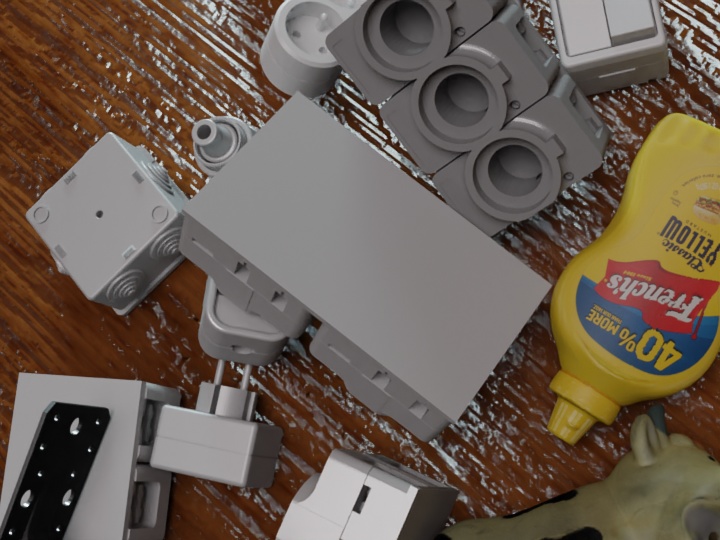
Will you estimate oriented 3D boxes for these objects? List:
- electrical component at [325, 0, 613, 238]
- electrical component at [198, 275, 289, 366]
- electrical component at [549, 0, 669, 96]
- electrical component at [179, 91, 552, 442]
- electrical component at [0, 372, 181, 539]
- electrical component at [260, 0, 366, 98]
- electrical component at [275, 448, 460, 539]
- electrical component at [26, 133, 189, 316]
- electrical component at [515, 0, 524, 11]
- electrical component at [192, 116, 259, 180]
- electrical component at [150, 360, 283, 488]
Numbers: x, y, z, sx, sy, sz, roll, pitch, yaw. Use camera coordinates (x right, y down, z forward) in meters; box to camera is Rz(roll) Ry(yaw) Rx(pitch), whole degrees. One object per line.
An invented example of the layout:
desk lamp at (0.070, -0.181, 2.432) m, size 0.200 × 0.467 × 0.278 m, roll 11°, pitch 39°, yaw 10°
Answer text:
electrical component at (0.063, -0.103, 0.618) m, size 0.089 × 0.061 × 0.150 m, roll -34°, pitch 100°, yaw 29°
electrical component at (-0.067, 0.008, 0.672) m, size 0.054 × 0.059 × 0.095 m, roll 11°, pitch 64°, yaw -10°
electrical component at (0.147, -0.163, 0.652) m, size 0.062 × 0.061 × 0.096 m, roll -11°, pitch 76°, yaw 15°
electrical component at (0.000, 0.000, 0.624) m, size 0.186 × 0.060 × 0.105 m, roll 38°, pitch 62°, yaw 4°
electrical component at (-0.172, 0.145, 0.685) m, size 0.089 × 0.062 × 0.150 m, roll 2°, pitch 79°, yaw 17°
electrical component at (-0.020, -0.166, 0.701) m, size 0.052 × 0.073 × 0.138 m, roll 30°, pitch 62°, yaw -6°
electrical component at (-0.018, 0.197, 0.603) m, size 0.060 × 0.105 × 0.186 m, roll 22°, pitch 86°, yaw 20°
electrical component at (-0.165, -0.032, 0.727) m, size 0.100 × 0.048 × 0.099 m, roll -43°, pitch 70°, yaw 4°
electrical component at (0.058, -0.160, 0.671) m, size 0.083 × 0.076 × 0.047 m, roll -15°, pitch 75°, yaw 14°
electrical component at (-0.090, -0.081, 0.707) m, size 0.048 × 0.062 × 0.048 m, roll -3°, pitch 78°, yaw 16°
electrical component at (-0.086, 0.093, 0.677) m, size 0.066 × 0.047 × 0.076 m, roll 8°, pitch 81°, yaw 18°
